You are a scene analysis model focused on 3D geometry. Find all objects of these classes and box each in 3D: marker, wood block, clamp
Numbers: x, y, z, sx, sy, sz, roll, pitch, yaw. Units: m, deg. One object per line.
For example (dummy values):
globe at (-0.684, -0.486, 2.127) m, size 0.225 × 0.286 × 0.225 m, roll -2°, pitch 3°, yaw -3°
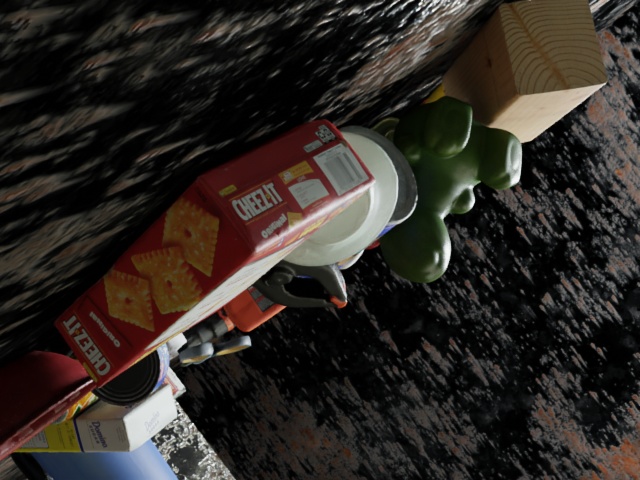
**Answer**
marker at (-0.192, 0.068, 0.920) m, size 0.121 × 0.020 × 0.020 m, roll -39°, pitch 177°, yaw 25°
wood block at (0.197, -0.161, 1.072) m, size 0.090 × 0.091 × 0.206 m, roll -9°, pitch 172°, yaw -10°
clamp at (-0.039, 0.016, 0.963) m, size 0.171 × 0.039 × 0.120 m, roll 16°, pitch 143°, yaw -27°

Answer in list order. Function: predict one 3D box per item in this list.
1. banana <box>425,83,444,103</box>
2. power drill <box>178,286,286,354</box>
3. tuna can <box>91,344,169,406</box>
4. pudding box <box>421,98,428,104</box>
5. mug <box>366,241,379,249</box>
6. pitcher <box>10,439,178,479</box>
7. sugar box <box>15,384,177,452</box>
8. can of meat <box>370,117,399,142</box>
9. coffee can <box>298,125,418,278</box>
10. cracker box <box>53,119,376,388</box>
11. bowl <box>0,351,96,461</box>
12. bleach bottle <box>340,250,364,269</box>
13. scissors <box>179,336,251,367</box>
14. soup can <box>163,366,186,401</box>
banana at (0.178, -0.184, 1.219) m, size 0.198 × 0.037 × 0.069 m, roll -41°, pitch 167°, yaw -3°
power drill at (-0.103, 0.081, 1.344) m, size 0.184 × 0.057 × 0.188 m, roll -38°, pitch -174°, yaw -17°
tuna can at (-0.196, 0.121, 1.073) m, size 0.086 × 0.086 × 0.033 m, roll -38°, pitch 179°, yaw 13°
pudding box at (0.143, -0.155, 1.304) m, size 0.090 × 0.039 × 0.113 m, roll -36°, pitch 175°, yaw -6°
mug at (0.046, -0.050, 1.340) m, size 0.117 × 0.093 × 0.081 m, roll 7°, pitch -133°, yaw 38°
pitcher at (-0.265, 0.287, 1.315) m, size 0.144 × 0.243 × 0.149 m, roll -38°, pitch -176°, yaw -24°
sugar box at (-0.252, 0.193, 1.149) m, size 0.176 × 0.048 × 0.093 m, roll -3°, pitch -165°, yaw 27°
can of meat at (0.064, -0.090, 1.182) m, size 0.102 × 0.057 × 0.084 m, roll -38°, pitch 179°, yaw 13°
coffee can at (0.010, -0.029, 1.016) m, size 0.102 × 0.103 × 0.141 m, roll -35°, pitch 176°, yaw -45°
cracker box at (-0.082, 0.008, 0.805) m, size 0.214 × 0.072 × 0.163 m, roll -38°, pitch 176°, yaw 39°
bowl at (-0.261, 0.142, 0.896) m, size 0.162 × 0.055 × 0.162 m, roll -37°, pitch 177°, yaw -2°
bleach bottle at (-0.009, 0.002, 1.308) m, size 0.068 × 0.102 × 0.251 m, roll -58°, pitch -179°, yaw -10°
scissors at (-0.134, 0.141, 1.332) m, size 0.096 × 0.016 × 0.202 m, roll -13°, pitch 172°, yaw -6°
soup can at (-0.212, 0.155, 1.241) m, size 0.068 × 0.102 × 0.068 m, roll -38°, pitch 177°, yaw -3°
